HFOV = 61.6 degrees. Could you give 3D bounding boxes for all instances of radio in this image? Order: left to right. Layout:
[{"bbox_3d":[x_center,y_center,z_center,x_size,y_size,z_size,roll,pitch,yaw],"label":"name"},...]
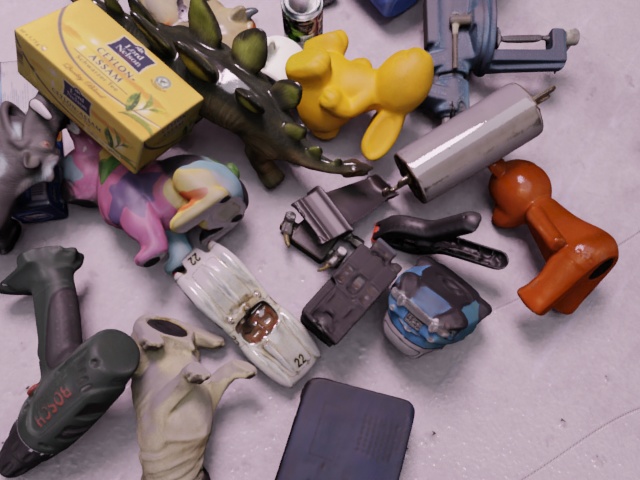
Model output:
[{"bbox_3d":[0.014,0.276,0.604,0.131,0.073,0.229,18,73,1],"label":"radio"}]

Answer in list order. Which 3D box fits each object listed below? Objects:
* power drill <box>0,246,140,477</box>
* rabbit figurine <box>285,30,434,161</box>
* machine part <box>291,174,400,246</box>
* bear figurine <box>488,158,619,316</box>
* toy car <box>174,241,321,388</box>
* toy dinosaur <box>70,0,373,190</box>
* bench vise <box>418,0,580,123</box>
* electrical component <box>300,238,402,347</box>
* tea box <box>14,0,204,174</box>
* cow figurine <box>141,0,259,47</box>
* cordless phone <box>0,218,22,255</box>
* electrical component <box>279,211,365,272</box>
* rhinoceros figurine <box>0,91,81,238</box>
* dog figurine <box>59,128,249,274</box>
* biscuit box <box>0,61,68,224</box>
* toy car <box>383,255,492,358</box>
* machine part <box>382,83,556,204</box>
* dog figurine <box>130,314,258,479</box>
[{"bbox_3d":[-0.303,0.125,0.588,0.232,0.086,0.207,-35,60,24],"label":"power drill"},{"bbox_3d":[0.059,-0.185,0.681,0.173,0.122,0.162,-6,114,19],"label":"rabbit figurine"},{"bbox_3d":[0.035,-0.046,0.686,0.139,0.039,0.084,-25,64,-31],"label":"machine part"},{"bbox_3d":[0.273,-0.014,0.693,0.196,0.120,0.132,51,120,34],"label":"bear figurine"},{"bbox_3d":[-0.086,0.088,0.640,0.201,0.056,0.073,46,76,-5],"label":"toy car"},{"bbox_3d":[-0.143,-0.198,0.649,0.471,0.198,0.105,28,67,1],"label":"toy dinosaur"},{"bbox_3d":[0.234,-0.252,0.739,0.241,0.128,0.223,-1,74,2],"label":"bench vise"},{"bbox_3d":[0.038,0.060,0.640,0.058,0.115,0.134,42,76,4],"label":"electrical component"},{"bbox_3d":[-0.224,-0.165,0.575,0.169,0.068,0.098,39,54,-2],"label":"tea box"},{"bbox_3d":[-0.167,-0.306,0.739,0.127,0.085,0.195,-37,79,-8],"label":"cow figurine"},{"bbox_3d":[-0.451,-0.070,0.662,0.184,0.089,0.146,22,73,-11],"label":"cordless phone"},{"bbox_3d":[-0.002,-0.003,0.690,0.102,0.045,0.078,41,77,6],"label":"electrical component"},{"bbox_3d":[-0.347,-0.084,0.593,0.112,0.073,0.190,29,84,15],"label":"rhinoceros figurine"},{"bbox_3d":[-0.214,-0.077,0.653,0.191,0.108,0.219,-41,77,7],"label":"dog figurine"},{"bbox_3d":[-0.366,-0.124,0.681,0.059,0.063,0.202,-9,77,-7],"label":"biscuit box"},{"bbox_3d":[0.127,0.091,0.640,0.109,0.161,0.103,39,114,17],"label":"toy car"},{"bbox_3d":[0.182,-0.118,0.667,0.243,0.079,0.079,-32,80,3],"label":"machine part"},{"bbox_3d":[-0.180,0.198,0.605,0.173,0.121,0.190,30,99,45],"label":"dog figurine"}]
